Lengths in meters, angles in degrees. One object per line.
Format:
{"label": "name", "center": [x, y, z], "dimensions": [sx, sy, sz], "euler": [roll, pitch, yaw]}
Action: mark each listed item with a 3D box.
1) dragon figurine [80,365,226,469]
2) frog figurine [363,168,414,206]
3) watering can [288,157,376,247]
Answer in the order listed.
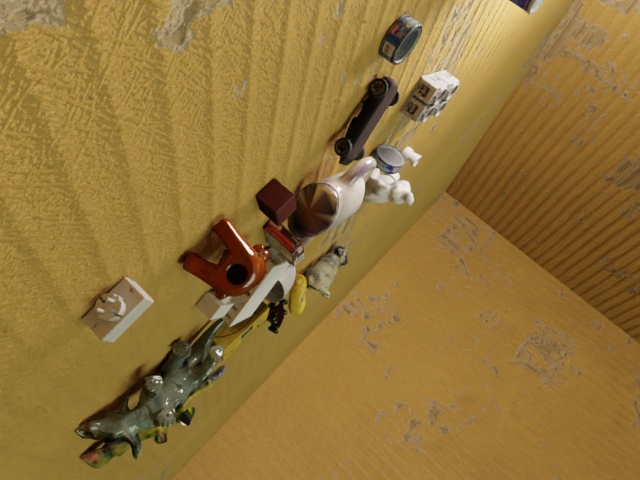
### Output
{"label": "dragon figurine", "center": [-0.427, 0.459, 1.334], "dimensions": [0.240, 0.123, 0.413], "euler": [-36, 173, 24]}
{"label": "frog figurine", "center": [0.193, -0.139, 1.493], "dimensions": [0.122, 0.160, 0.137], "euler": [-48, 167, 3]}
{"label": "watering can", "center": [0.004, -0.061, 1.204], "dimensions": [0.341, 0.104, 0.227], "euler": [-49, 169, 34]}
